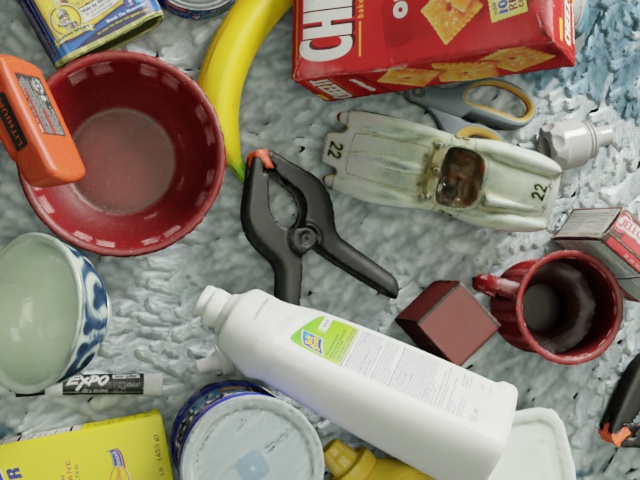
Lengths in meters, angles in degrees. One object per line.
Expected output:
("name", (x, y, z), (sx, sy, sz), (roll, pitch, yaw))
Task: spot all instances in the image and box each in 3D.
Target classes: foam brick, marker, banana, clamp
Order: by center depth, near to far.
("marker", (-0.187, 0.116, 0.857), (0.121, 0.020, 0.020), (1, 87, -10))
("clamp", (-0.006, 0.001, 0.880), (0.120, 0.039, 0.171), (-20, 97, -27))
("foam brick", (0.104, 0.069, 0.883), (0.051, 0.078, 0.053), (-43, 94, -8))
("banana", (-0.062, -0.149, 0.885), (0.069, 0.037, 0.198), (19, 87, -38))
("clamp", (0.344, 0.127, 0.945), (0.210, 0.036, 0.164), (-39, 95, -8))

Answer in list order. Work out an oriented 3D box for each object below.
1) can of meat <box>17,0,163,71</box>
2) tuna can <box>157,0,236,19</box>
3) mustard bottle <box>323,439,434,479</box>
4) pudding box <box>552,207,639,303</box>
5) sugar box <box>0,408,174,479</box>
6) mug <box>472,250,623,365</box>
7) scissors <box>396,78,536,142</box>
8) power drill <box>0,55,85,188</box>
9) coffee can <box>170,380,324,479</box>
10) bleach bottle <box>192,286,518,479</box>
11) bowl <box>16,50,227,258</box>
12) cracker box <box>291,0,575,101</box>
("can of meat", (-0.186, -0.192, 0.851), (0.102, 0.057, 0.084), (-29, 95, -10))
("tuna can", (-0.102, -0.226, 0.878), (0.086, 0.034, 0.086), (1, 86, -10))
("mustard bottle", (0.072, 0.225, 0.817), (0.096, 0.058, 0.191), (-44, 95, -8))
("pudding box", (0.255, 0.013, 0.895), (0.090, 0.113, 0.039), (41, 84, -6))
("sugar box", (-0.204, 0.195, 0.837), (0.176, 0.048, 0.093), (-10, 90, -12))
("mug", (0.183, 0.053, 0.896), (0.117, 0.081, 0.093), (16, 85, -10))
("scissors", (0.088, -0.107, 0.919), (0.201, 0.016, 0.096), (5, 87, -10))
("power drill", (-0.272, -0.038, 0.793), (0.188, 0.057, 0.184), (-26, 87, 14))
("coffee can", (-0.060, 0.163, 0.816), (0.102, 0.140, 0.103), (0, 88, -11))
("bleach bottle", (0.022, 0.099, 0.817), (0.251, 0.102, 0.068), (26, 115, 5))
("bowl", (-0.158, -0.066, 0.851), (0.162, 0.055, 0.162), (0, 88, -10))
("cracker box", (0.084, -0.206, 0.830), (0.214, 0.072, 0.164), (-4, 79, 27))
